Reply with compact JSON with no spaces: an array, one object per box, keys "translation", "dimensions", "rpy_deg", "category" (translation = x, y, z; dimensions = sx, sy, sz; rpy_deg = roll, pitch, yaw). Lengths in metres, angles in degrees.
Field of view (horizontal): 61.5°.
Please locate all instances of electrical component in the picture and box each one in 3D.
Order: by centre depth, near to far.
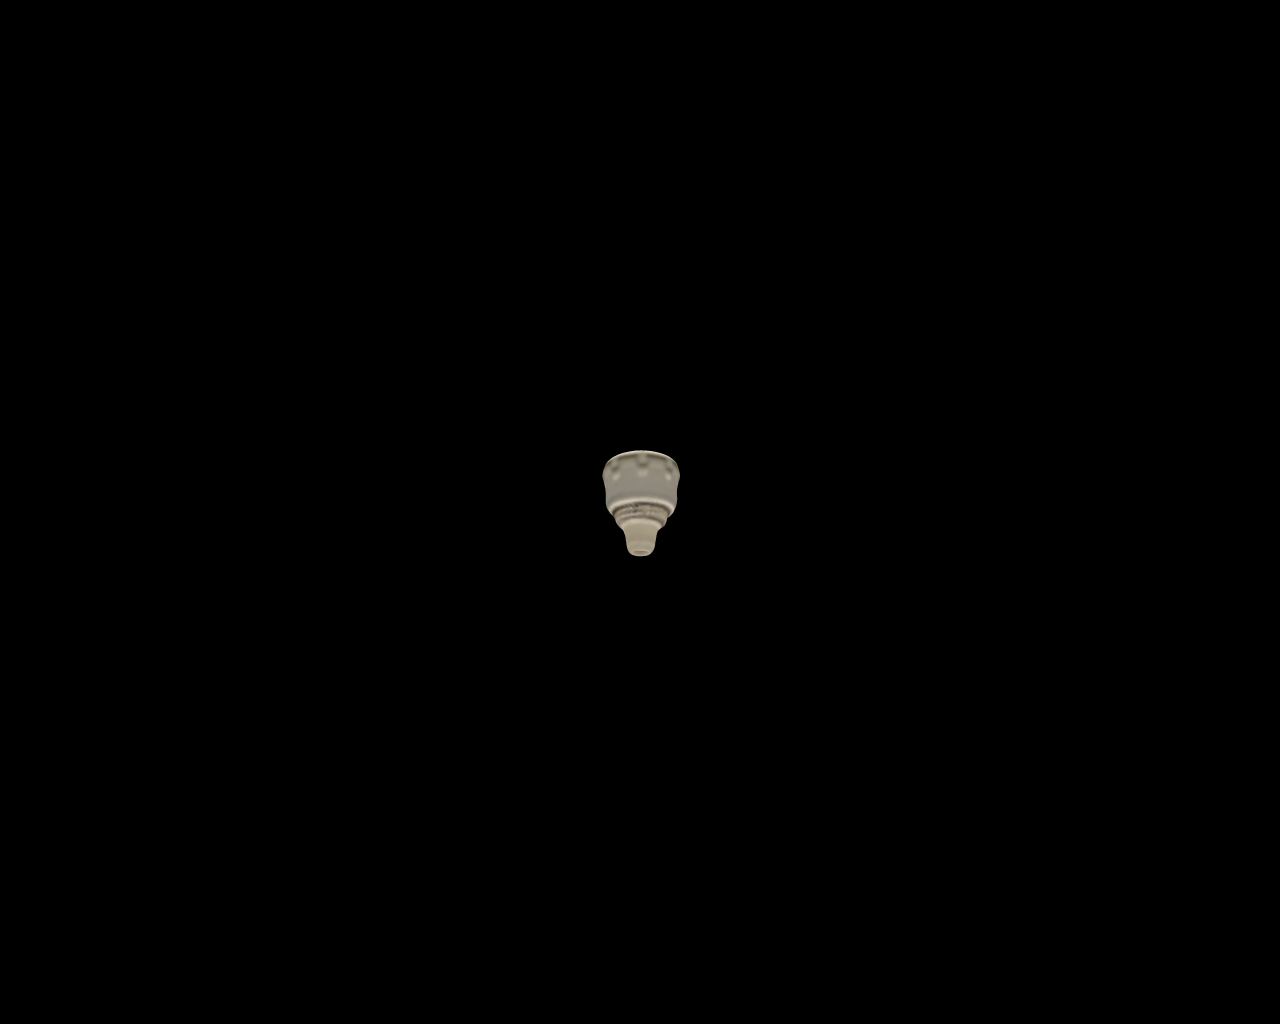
[{"translation":[0.001,-0.003,0.650],"dimensions":[0.048,0.062,0.048],"rpy_deg":[0,-23,0],"category":"electrical component"}]
